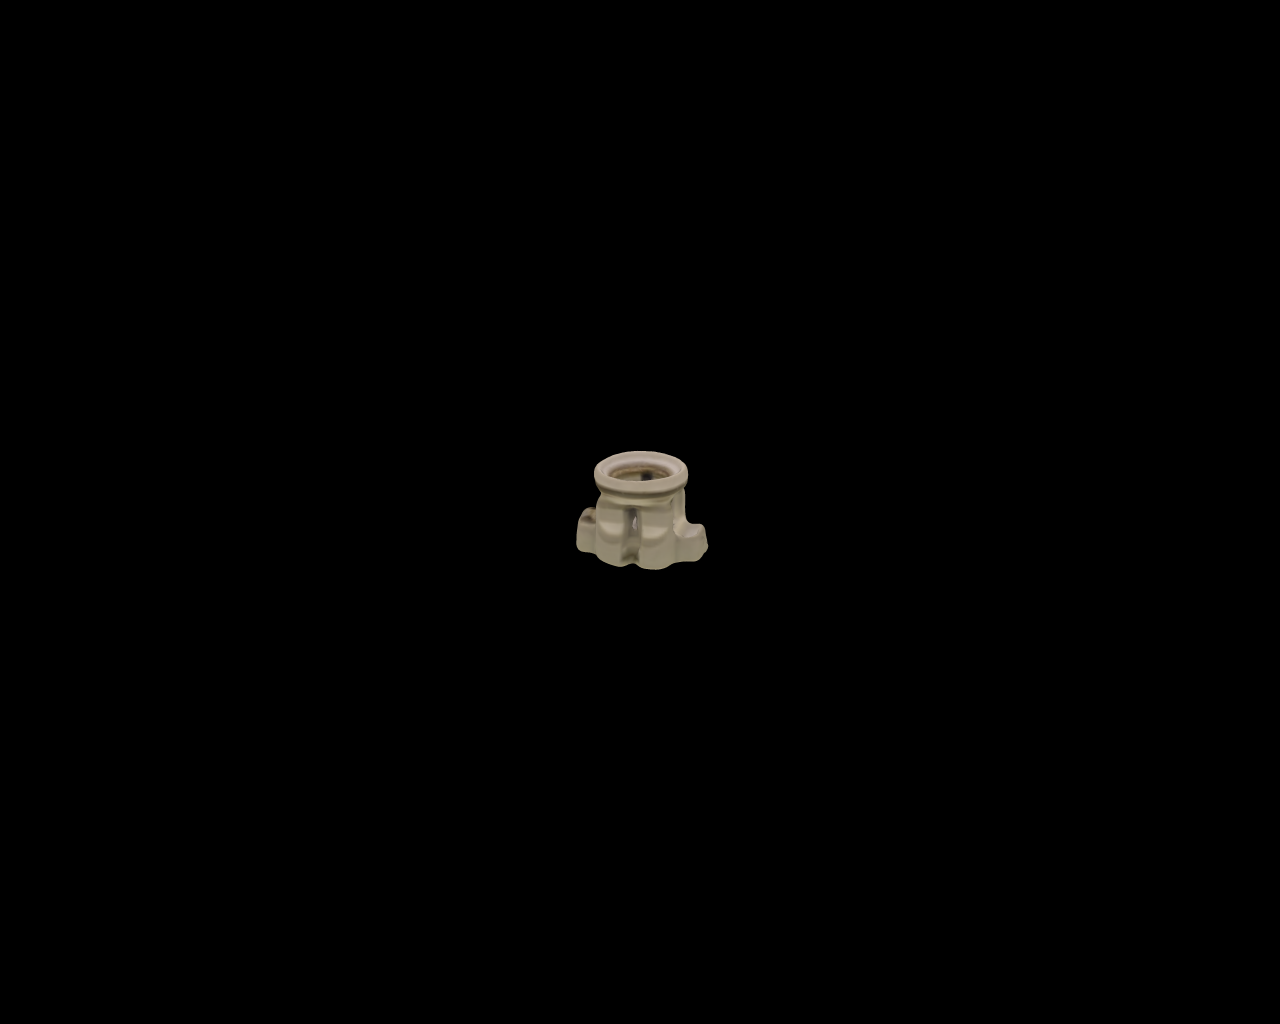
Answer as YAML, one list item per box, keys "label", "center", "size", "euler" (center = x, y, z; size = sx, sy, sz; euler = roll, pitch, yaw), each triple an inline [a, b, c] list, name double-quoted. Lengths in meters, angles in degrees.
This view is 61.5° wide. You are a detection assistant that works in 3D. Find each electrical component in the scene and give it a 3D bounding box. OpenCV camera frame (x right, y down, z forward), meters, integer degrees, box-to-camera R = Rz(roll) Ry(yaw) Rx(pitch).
- label: "electrical component"
  center: [0.001, -0.003, 0.650]
  size: [0.078, 0.056, 0.058]
  euler: [6, 24, 14]
